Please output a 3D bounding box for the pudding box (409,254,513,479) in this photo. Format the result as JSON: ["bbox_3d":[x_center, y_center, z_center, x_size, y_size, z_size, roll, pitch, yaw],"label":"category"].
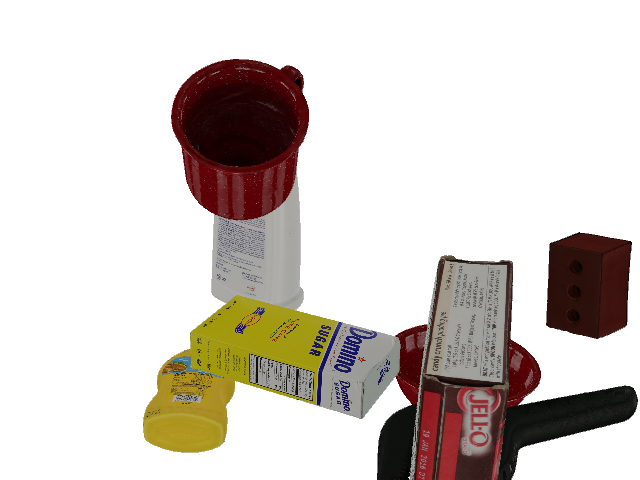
[{"bbox_3d":[0.063,0.070,0.471,0.039,0.090,0.113,6,26,6],"label":"pudding box"}]

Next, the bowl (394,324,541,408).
[{"bbox_3d":[0.146,0.148,1.118,0.162,0.055,0.162,4,24,-2],"label":"bowl"}]

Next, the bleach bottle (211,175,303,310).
[{"bbox_3d":[-0.062,-0.050,1.119,0.103,0.251,0.068,16,26,25],"label":"bleach bottle"}]

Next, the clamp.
[{"bbox_3d":[0.099,0.125,0.749,0.209,0.036,0.165,-28,39,-36],"label":"clamp"}]

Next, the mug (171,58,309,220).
[{"bbox_3d":[-0.050,-0.076,0.759,0.093,0.117,0.081,30,-25,11],"label":"mug"}]

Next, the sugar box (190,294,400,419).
[{"bbox_3d":[-0.023,0.104,0.988,0.176,0.048,0.093,10,26,23],"label":"sugar box"}]

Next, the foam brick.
[{"bbox_3d":[0.229,0.038,0.913,0.053,0.078,0.051,12,21,42],"label":"foam brick"}]

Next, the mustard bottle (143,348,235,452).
[{"bbox_3d":[-0.155,0.182,1.311,0.096,0.058,0.191,2,25,1],"label":"mustard bottle"}]
